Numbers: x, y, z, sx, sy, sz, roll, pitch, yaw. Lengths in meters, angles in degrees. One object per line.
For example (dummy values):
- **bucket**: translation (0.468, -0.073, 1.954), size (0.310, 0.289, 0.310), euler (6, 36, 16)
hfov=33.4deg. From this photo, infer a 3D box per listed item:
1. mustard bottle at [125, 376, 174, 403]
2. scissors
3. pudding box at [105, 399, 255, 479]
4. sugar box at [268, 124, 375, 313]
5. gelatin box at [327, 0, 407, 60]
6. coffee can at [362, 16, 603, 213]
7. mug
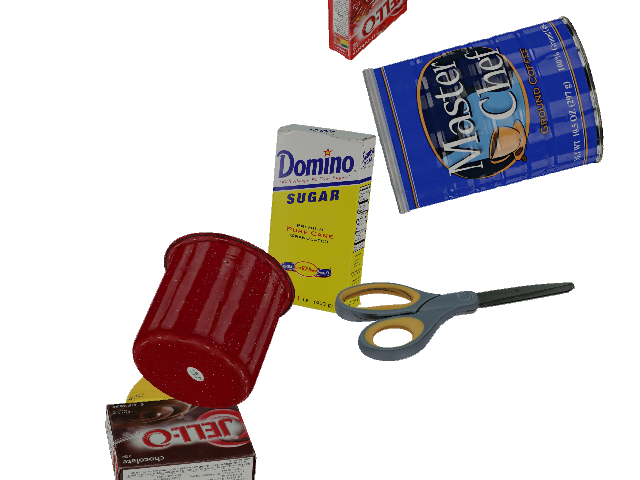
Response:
- **mustard bottle**: translation (-0.162, 0.159, 1.259), size (0.096, 0.058, 0.191), euler (4, 25, 4)
- **scissors**: translation (0.112, 0.063, 0.867), size (0.202, 0.016, 0.096), euler (1, 37, 2)
- **pudding box**: translation (-0.117, 0.169, 0.883), size (0.113, 0.039, 0.090), euler (-5, 25, -16)
- **sugar box**: translation (-0.002, -0.022, 1.057), size (0.093, 0.176, 0.048), euler (9, 16, 21)
- **gelatin box**: translation (0.044, -0.217, 0.957), size (0.030, 0.089, 0.073), euler (33, -30, 23)
- **coffee can**: translation (0.109, -0.085, 0.730), size (0.140, 0.103, 0.103), euler (-15, -1, 5)
- **mug**: translation (-0.080, 0.059, 0.705), size (0.093, 0.081, 0.117), euler (39, -43, -23)
